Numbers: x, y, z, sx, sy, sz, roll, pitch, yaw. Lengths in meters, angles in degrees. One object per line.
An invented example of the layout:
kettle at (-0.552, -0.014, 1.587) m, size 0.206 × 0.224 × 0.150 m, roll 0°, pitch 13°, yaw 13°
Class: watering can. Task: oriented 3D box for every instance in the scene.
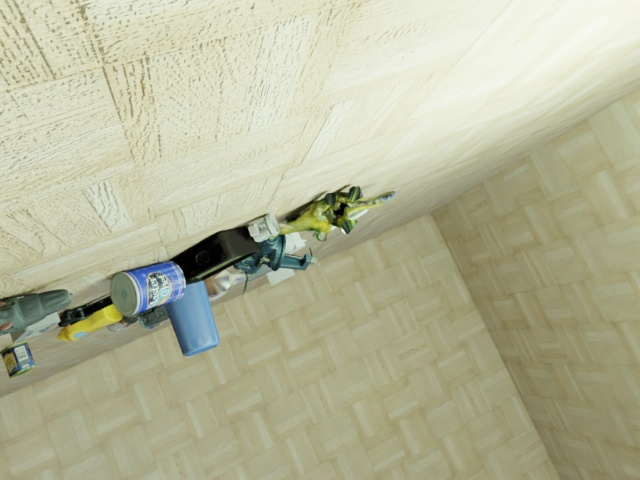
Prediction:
watering can at (-0.410, 0.158, 1.681) m, size 0.349 × 0.105 × 0.222 m, roll -13°, pitch 170°, yaw -15°

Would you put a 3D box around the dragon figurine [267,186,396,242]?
dragon figurine at (0.004, -0.073, 1.444) m, size 0.414 × 0.122 × 0.242 m, roll -17°, pitch -172°, yaw -40°
